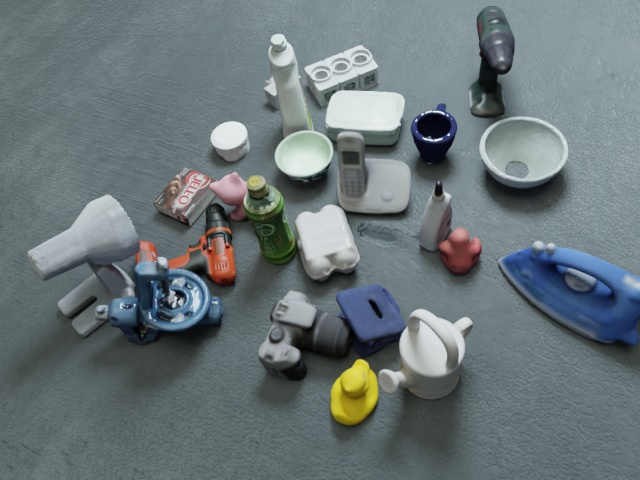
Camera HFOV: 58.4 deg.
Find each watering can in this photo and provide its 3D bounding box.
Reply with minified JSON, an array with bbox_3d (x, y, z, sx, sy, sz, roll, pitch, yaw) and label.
[{"bbox_3d":[0.169,0.177,0.885,0.100,0.194,0.173,24,64,22],"label":"watering can"}]

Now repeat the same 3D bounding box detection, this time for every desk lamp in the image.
[{"bbox_3d":[-0.412,0.044,1.038,0.203,0.214,0.117,-42,61,-17],"label":"desk lamp"}]

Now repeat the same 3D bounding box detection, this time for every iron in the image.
[{"bbox_3d":[0.425,0.062,0.953,0.257,0.142,0.119,28,66,23],"label":"iron"}]

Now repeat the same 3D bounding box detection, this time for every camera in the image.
[{"bbox_3d":[-0.019,0.164,0.975,0.136,0.101,0.143,13,61,16],"label":"camera"}]

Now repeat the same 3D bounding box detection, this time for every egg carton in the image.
[{"bbox_3d":[0.010,0.004,1.090,0.107,0.069,0.150,-17,57,-3],"label":"egg carton"}]

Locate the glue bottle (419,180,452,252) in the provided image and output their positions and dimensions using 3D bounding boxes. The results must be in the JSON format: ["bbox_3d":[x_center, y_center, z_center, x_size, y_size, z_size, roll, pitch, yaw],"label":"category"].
[{"bbox_3d":[0.212,-0.052,1.036,0.037,0.173,0.078,28,66,23],"label":"glue bottle"}]

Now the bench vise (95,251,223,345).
[{"bbox_3d":[-0.288,0.109,0.976,0.207,0.220,0.121,-24,58,-7],"label":"bench vise"}]

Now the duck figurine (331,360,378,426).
[{"bbox_3d":[0.053,0.242,0.924,0.077,0.086,0.105,20,63,19],"label":"duck figurine"}]

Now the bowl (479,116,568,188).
[{"bbox_3d":[0.398,-0.161,1.137,0.167,0.075,0.167,-4,58,6],"label":"bowl"}]

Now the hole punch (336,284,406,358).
[{"bbox_3d":[0.088,0.129,0.988,0.101,0.091,0.108,-25,58,-8],"label":"hole punch"}]

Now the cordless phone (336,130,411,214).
[{"bbox_3d":[0.100,-0.134,1.096,0.147,0.185,0.094,0,58,9],"label":"cordless phone"}]

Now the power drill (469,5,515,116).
[{"bbox_3d":[0.358,-0.363,1.190,0.075,0.209,0.229,-1,58,8],"label":"power drill"}]

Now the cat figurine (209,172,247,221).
[{"bbox_3d":[-0.152,-0.084,1.140,0.127,0.118,0.067,26,65,22],"label":"cat figurine"}]

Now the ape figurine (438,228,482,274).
[{"bbox_3d":[0.254,0.012,1.037,0.077,0.092,0.076,10,60,14],"label":"ape figurine"}]

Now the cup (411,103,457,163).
[{"bbox_3d":[0.236,-0.215,1.181,0.091,0.095,0.118,13,61,16],"label":"cup"}]
